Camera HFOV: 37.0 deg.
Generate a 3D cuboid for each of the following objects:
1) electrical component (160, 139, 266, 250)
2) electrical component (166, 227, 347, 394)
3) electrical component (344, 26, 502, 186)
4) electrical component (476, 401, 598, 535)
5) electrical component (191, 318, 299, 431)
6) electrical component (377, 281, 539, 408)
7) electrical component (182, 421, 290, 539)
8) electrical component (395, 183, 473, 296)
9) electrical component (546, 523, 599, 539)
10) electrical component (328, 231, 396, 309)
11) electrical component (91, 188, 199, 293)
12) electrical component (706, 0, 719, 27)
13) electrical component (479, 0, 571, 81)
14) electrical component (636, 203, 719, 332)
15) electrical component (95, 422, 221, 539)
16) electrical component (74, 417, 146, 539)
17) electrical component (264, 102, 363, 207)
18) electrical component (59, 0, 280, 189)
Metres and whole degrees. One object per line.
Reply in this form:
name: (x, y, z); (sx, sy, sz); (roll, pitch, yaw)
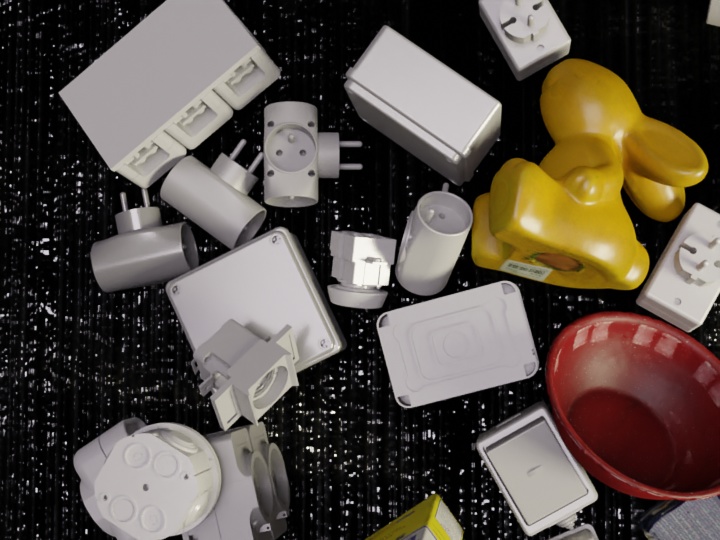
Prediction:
electrical component: (-0.109, -0.069, 0.875); (0.077, 0.043, 0.079); (36, 92, 9)
electrical component: (-0.082, 0.037, 0.859); (0.109, 0.056, 0.108); (-26, 84, 6)
electrical component: (0.050, -0.123, 0.822); (0.109, 0.109, 0.056); (36, 90, 9)
electrical component: (0.137, 0.156, 0.818); (0.062, 0.061, 0.096); (-30, 83, 6)
electrical component: (-0.086, 0.072, 0.794); (0.064, 0.042, 0.081); (33, 60, 27)
electrical component: (0.076, 0.058, 0.834); (0.113, 0.057, 0.078); (-15, 85, 7)
electrical component: (-0.086, 0.216, 0.825); (0.060, 0.105, 0.186); (-14, 85, 8)
electrical component: (0.059, -0.033, 0.838); (0.044, 0.077, 0.079); (15, 51, -2)
electrical component: (0.154, 0.253, 0.816); (0.100, 0.048, 0.099); (-25, 84, 6)
electrical component: (0.000, 0.000, 0.851); (0.048, 0.066, 0.055); (3, 97, -26)
electrical component: (-0.179, -0.028, 0.884); (0.077, 0.043, 0.079); (-12, 85, 8)
electrical component: (0.285, -0.230, 0.797); (0.060, 0.108, 0.108); (11, 89, 15)
electrical component: (0.127, -0.192, 0.830); (0.047, 0.077, 0.065); (-29, 83, 6)
electrical component: (0.251, -0.005, 0.796); (0.047, 0.075, 0.083); (30, 81, 9)
electrical component: (-0.142, 0.149, 0.756); (0.080, 0.051, 0.080); (0, 87, 9)
electrical component: (-0.185, 0.175, 0.868); (0.059, 0.054, 0.095); (-34, 83, 5)
electrical component: (-0.037, -0.092, 0.865); (0.079, 0.044, 0.077); (0, 81, -3)
electrical component: (-0.151, -0.149, 0.870); (0.150, 0.062, 0.089); (-39, 68, 5)
